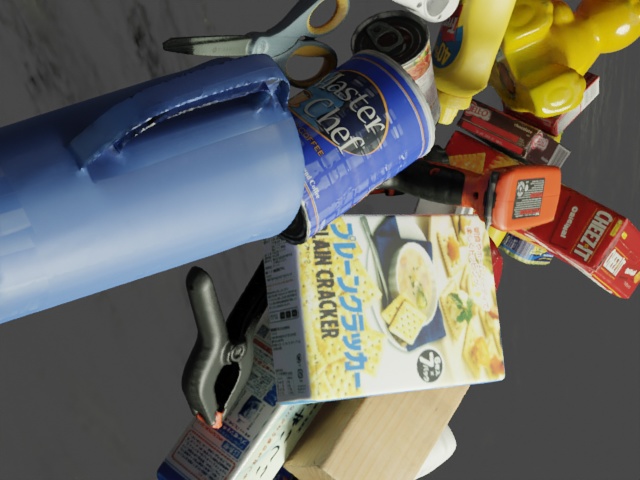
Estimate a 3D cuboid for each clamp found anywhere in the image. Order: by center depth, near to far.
[{"bbox_3d":[-0.090,0.088,0.944,0.120,0.039,0.171,4,106,-50],"label":"clamp"}]

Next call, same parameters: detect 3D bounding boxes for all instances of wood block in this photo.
[{"bbox_3d":[0.067,0.162,1.047,0.206,0.090,0.091,-55,-166,-23],"label":"wood block"}]

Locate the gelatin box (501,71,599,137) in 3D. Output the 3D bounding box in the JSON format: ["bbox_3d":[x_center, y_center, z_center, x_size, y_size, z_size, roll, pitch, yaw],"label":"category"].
[{"bbox_3d":[0.259,-0.163,1.202,0.089,0.073,0.030,-44,145,-23],"label":"gelatin box"}]

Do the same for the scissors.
[{"bbox_3d":[-0.037,-0.166,0.819,0.201,0.016,0.096,10,111,-59],"label":"scissors"}]

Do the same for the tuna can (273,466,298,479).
[{"bbox_3d":[-0.018,0.252,1.194,0.086,0.034,0.086,-36,142,-35],"label":"tuna can"}]

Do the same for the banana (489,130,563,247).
[{"bbox_3d":[0.244,-0.066,1.299,0.198,0.037,0.069,-56,148,-6],"label":"banana"}]

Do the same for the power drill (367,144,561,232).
[{"bbox_3d":[0.121,-0.056,0.983,0.184,0.188,0.057,-12,109,-51],"label":"power drill"}]

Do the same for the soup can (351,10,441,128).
[{"bbox_3d":[0.069,-0.143,0.946,0.068,0.069,0.102,-48,148,-19],"label":"soup can"}]

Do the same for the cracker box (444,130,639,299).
[{"bbox_3d":[0.241,-0.025,1.155,0.072,0.214,0.164,-59,150,4],"label":"cracker box"}]

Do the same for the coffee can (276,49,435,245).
[{"bbox_3d":[0.009,-0.076,0.866,0.140,0.103,0.103,-36,143,-22],"label":"coffee can"}]

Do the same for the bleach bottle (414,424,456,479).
[{"bbox_3d":[0.027,0.268,1.152,0.250,0.068,0.103,-24,159,-33],"label":"bleach bottle"}]

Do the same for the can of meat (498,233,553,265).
[{"bbox_3d":[0.281,-0.016,1.377,0.101,0.058,0.084,4,115,-56],"label":"can of meat"}]

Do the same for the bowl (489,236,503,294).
[{"bbox_3d":[0.171,0.054,1.242,0.162,0.055,0.162,-54,154,-41],"label":"bowl"}]

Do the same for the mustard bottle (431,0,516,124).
[{"bbox_3d":[0.141,-0.198,0.987,0.058,0.096,0.192,9,117,-13],"label":"mustard bottle"}]

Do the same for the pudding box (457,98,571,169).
[{"bbox_3d":[0.211,-0.111,1.161,0.039,0.090,0.113,-61,150,6],"label":"pudding box"}]

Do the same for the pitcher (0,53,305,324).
[{"bbox_3d":[-0.132,-0.038,0.683,0.242,0.145,0.149,-23,119,-41],"label":"pitcher"}]
